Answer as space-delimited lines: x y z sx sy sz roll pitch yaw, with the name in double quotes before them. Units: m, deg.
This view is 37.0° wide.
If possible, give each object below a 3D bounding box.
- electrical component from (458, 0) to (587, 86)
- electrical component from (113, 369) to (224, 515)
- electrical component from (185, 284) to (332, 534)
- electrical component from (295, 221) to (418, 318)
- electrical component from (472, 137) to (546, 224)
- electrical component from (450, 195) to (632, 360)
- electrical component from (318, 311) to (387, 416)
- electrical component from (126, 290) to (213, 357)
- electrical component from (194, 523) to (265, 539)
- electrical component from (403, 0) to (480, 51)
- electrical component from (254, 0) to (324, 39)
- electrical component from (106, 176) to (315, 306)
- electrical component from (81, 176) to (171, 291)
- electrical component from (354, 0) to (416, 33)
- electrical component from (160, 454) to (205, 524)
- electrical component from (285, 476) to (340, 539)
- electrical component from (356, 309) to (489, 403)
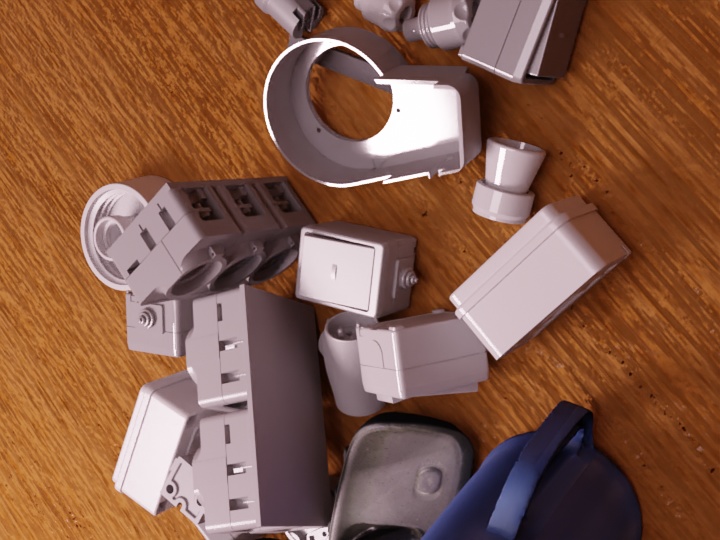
"electrical component" 0.123 -0.182 0.760 0.061 0.062 0.096 30 112 25
"electrical component" -0.154 0.147 0.957 0.056 0.109 0.108 30 112 23
"electrical component" -0.082 0.117 0.875 0.060 0.105 0.186 -14 72 26
"electrical component" 0.000 0.000 0.866 0.096 0.061 0.061 13 104 30
"electrical component" 0.110 -0.066 0.796 0.045 0.045 0.055 22 108 28
"electrical component" 0.129 0.004 0.775 0.057 0.078 0.113 51 119 12
"electrical component" -0.010 0.068 0.887 0.079 0.043 0.077 -132 29 -52
"electrical component" -0.163 0.046 0.955 0.062 0.096 0.061 5 100 31
"electrical component" -0.104 0.213 0.962 0.076 0.083 0.047 -39 72 -9
"electrical component" 0.062 -0.186 0.809 0.062 0.043 0.043 -6 94 34
"electrical component" -0.058 -0.218 0.884 0.046 0.040 0.040 47 118 12
"electrical component" -0.116 -0.023 0.883 0.089 0.150 0.061 -43 73 29
"electrical component" -0.211 -0.032 0.994 0.108 0.060 0.108 5 100 31
"electrical component" 0.012 -0.211 0.843 0.061 0.035 0.035 34 114 27
"electrical component" -0.127 0.179 0.894 0.066 0.055 0.048 34 103 24
"electrical component" -0.033 0.208 0.925 0.055 0.047 0.055 5 100 32
"electrical component" 0.054 0.066 0.826 0.062 0.096 0.061 0 98 62
